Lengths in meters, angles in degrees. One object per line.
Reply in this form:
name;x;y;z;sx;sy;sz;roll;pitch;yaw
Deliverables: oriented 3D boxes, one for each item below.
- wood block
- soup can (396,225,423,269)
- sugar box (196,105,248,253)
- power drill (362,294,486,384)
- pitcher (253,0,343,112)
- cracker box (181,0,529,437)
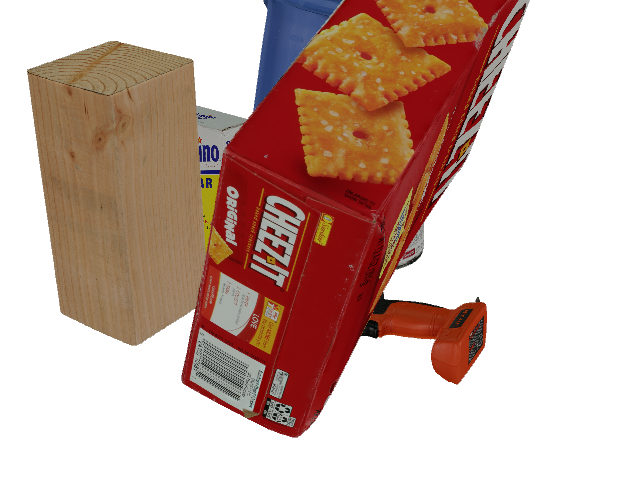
wood block;-0.153;-0.037;0.825;0.090;0.206;0.090;19;34;32
soup can;0.039;-0.037;0.772;0.068;0.102;0.068;-4;27;2
sugar box;-0.107;-0.039;1.054;0.093;0.176;0.048;19;33;41
power drill;0.067;0.095;1.112;0.188;0.057;0.184;11;28;25
pitcher;-0.010;-0.168;1.279;0.145;0.243;0.149;6;23;-14
cracker box;0.023;-0.036;0.500;0.072;0.213;0.164;27;-40;9
